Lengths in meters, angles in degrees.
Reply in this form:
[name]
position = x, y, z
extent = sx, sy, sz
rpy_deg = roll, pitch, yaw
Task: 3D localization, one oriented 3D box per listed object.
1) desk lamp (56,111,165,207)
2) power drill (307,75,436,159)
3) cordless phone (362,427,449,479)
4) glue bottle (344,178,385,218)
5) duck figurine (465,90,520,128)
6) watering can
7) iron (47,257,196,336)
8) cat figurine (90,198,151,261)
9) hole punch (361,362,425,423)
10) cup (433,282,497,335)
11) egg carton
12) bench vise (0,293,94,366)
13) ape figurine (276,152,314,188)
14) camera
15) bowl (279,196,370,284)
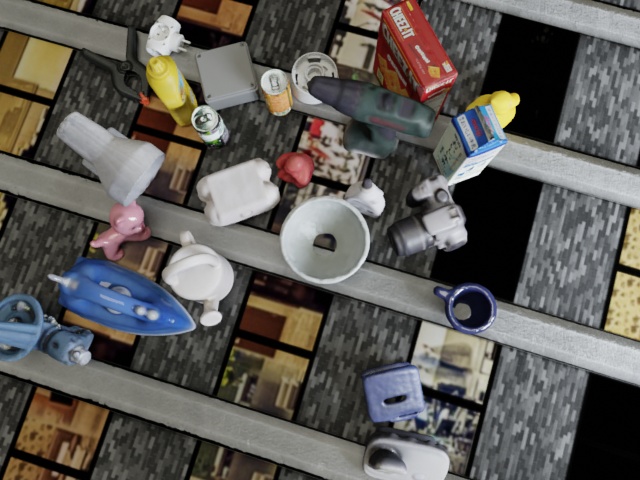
[desk lamp]
position = -0.375, -0.146, 1.051
extent = 0.203, 0.213, 0.118
rpy_deg = 34, 83, 7
[power drill]
position = 0.091, -0.224, 1.057
extent = 0.229, 0.208, 0.076
rpy_deg = 13, 81, 4
[cordless phone]
position = 0.148, 0.381, 0.965
extent = 0.147, 0.185, 0.094
rpy_deg = 7, 80, 3
[glue bottle]
position = 0.085, -0.084, 1.051
extent = 0.078, 0.173, 0.037
rpy_deg = 26, 82, 6
[duck figurine]
position = 0.339, -0.260, 1.120
extent = 0.104, 0.086, 0.077
rpy_deg = -15, 80, -1
[watering can]
position = -0.215, 0.064, 1.022
extent = 0.101, 0.194, 0.173
rpy_deg = -42, 82, -5
[iron]
position = -0.360, 0.112, 1.044
extent = 0.258, 0.141, 0.119
rpy_deg = 19, 81, 5
[cat figurine]
position = -0.377, -0.025, 1.079
extent = 0.128, 0.118, 0.067
rpy_deg = -40, 81, -5
[hole punch]
position = 0.134, 0.276, 1.031
extent = 0.108, 0.091, 0.101
rpy_deg = -13, 80, -1
[cup]
position = 0.256, 0.122, 1.053
extent = 0.117, 0.095, 0.092
rpy_deg = 28, 82, 6
[egg carton]
position = -0.157, -0.091, 1.110
extent = 0.150, 0.069, 0.107
rpy_deg = -21, 80, -2
[bench vise]
position = -0.507, 0.155, 1.000
extent = 0.207, 0.220, 0.121
rpy_deg = 5, 80, 2
[ape figurine]
position = -0.047, -0.141, 1.105
extent = 0.076, 0.092, 0.078
rpy_deg = -27, 81, -3
[camera]
position = 0.193, -0.037, 1.078
extent = 0.137, 0.101, 0.143
rpy_deg = -21, 80, -2
[bowl]
position = 0.010, 0.004, 1.088
extent = 0.167, 0.075, 0.167
rpy_deg = 0, 80, 1
